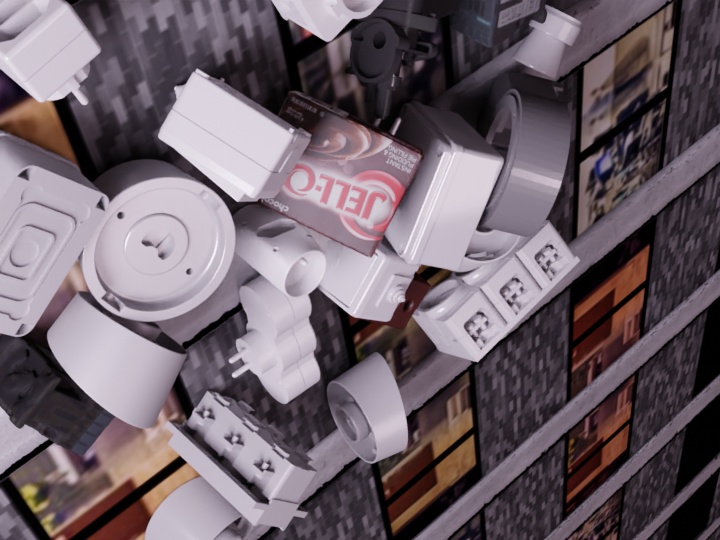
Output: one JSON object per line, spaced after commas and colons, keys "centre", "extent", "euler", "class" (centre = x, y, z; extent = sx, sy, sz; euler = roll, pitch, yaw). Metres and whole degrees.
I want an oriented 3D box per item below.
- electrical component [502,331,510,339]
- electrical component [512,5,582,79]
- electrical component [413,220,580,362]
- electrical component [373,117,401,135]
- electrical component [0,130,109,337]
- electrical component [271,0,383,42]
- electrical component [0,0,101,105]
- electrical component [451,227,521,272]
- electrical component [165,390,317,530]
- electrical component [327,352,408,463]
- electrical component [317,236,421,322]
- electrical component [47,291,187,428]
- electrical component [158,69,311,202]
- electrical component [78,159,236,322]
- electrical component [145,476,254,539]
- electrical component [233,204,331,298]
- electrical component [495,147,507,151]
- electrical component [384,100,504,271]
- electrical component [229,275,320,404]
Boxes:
{"centre": [0.143, 0.054, 1.177], "extent": [0.065, 0.047, 0.077], "euler": [-50, 146, -3], "class": "electrical component"}
{"centre": [0.170, -0.208, 0.977], "extent": [0.045, 0.045, 0.055], "euler": [7, 114, -52], "class": "electrical component"}
{"centre": [0.132, 0.014, 1.086], "extent": [0.150, 0.089, 0.061], "euler": [-43, 106, -13], "class": "electrical component"}
{"centre": [0.009, -0.094, 0.874], "extent": [0.047, 0.066, 0.076], "euler": [7, 115, -51], "class": "electrical component"}
{"centre": [-0.224, -0.024, 0.676], "extent": [0.113, 0.057, 0.078], "euler": [-56, 146, 6], "class": "electrical component"}
{"centre": [0.007, -0.259, 0.730], "extent": [0.186, 0.060, 0.105], "euler": [-48, 145, -7], "class": "electrical component"}
{"centre": [-0.183, -0.125, 0.625], "extent": [0.047, 0.066, 0.076], "euler": [-45, 145, -11], "class": "electrical component"}
{"centre": [0.104, -0.049, 1.013], "extent": [0.099, 0.064, 0.099], "euler": [1, 87, -19], "class": "electrical component"}
{"centre": [-0.100, 0.161, 0.927], "extent": [0.063, 0.121, 0.079], "euler": [-57, 146, 2], "class": "electrical component"}
{"centre": [0.012, 0.138, 1.062], "extent": [0.064, 0.099, 0.099], "euler": [-26, 138, -24], "class": "electrical component"}
{"centre": [0.000, 0.000, 0.921], "extent": [0.061, 0.096, 0.061], "euler": [11, 112, -53], "class": "electrical component"}
{"centre": [-0.175, 0.061, 0.772], "extent": [0.064, 0.099, 0.099], "euler": [-59, 145, -1], "class": "electrical component"}
{"centre": [-0.093, -0.092, 0.741], "extent": [0.061, 0.096, 0.062], "euler": [-58, 174, 8], "class": "electrical component"}
{"centre": [-0.148, -0.025, 0.751], "extent": [0.108, 0.060, 0.108], "euler": [-14, 122, -24], "class": "electrical component"}
{"centre": [-0.149, 0.247, 1.020], "extent": [0.099, 0.064, 0.099], "euler": [-43, 158, -22], "class": "electrical component"}
{"centre": [-0.053, -0.021, 0.857], "extent": [0.079, 0.077, 0.043], "euler": [-24, 137, -35], "class": "electrical component"}
{"centre": [0.168, -0.090, 1.059], "extent": [0.077, 0.044, 0.079], "euler": [-4, 80, -47], "class": "electrical component"}
{"centre": [0.060, -0.072, 0.909], "extent": [0.056, 0.108, 0.108], "euler": [10, 115, -24], "class": "electrical component"}
{"centre": [-0.081, 0.066, 0.925], "extent": [0.074, 0.052, 0.138], "euler": [-33, 141, -26], "class": "electrical component"}
